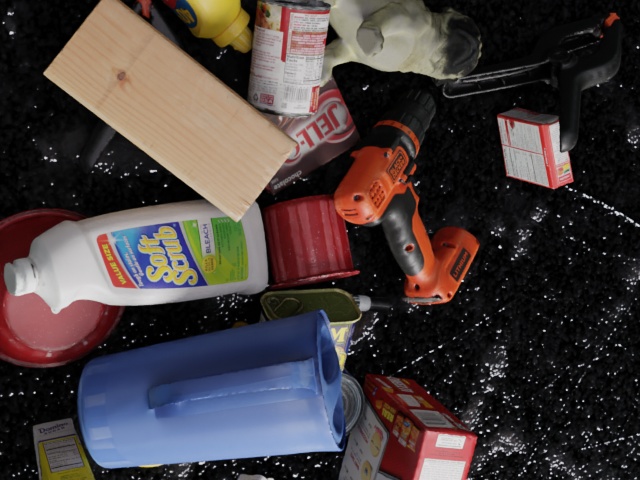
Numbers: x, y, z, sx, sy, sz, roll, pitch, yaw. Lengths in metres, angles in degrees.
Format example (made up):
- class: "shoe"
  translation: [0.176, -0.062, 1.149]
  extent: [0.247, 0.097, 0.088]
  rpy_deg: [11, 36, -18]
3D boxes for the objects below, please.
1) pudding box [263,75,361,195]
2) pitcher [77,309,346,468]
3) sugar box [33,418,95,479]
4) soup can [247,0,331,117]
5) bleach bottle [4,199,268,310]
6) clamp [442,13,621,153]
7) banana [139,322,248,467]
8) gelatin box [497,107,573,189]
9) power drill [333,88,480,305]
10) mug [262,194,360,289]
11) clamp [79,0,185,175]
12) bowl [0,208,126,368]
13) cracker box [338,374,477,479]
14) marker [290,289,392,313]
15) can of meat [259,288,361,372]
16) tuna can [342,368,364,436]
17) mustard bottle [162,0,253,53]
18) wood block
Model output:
- class: "pudding box"
  translation: [-0.026, -0.113, 1.068]
  extent: [0.113, 0.039, 0.090]
  rpy_deg: [-32, 113, -12]
- class: "pitcher"
  translation: [-0.102, 0.146, 1.005]
  extent: [0.243, 0.145, 0.149]
  rpy_deg: [-10, 124, 8]
- class: "sugar box"
  translation: [-0.235, 0.245, 1.000]
  extent: [0.048, 0.176, 0.093]
  rpy_deg: [-9, 106, -22]
- class: "soup can"
  translation: [-0.029, -0.171, 0.987]
  extent: [0.068, 0.069, 0.102]
  rpy_deg: [0, 110, -22]
- class: "bleach bottle"
  translation: [-0.168, 0.022, 0.990]
  extent: [0.250, 0.068, 0.102]
  rpy_deg: [-12, 100, -38]
- class: "clamp"
  translation: [0.243, -0.182, 1.131]
  extent: [0.209, 0.165, 0.036]
  rpy_deg: [-45, 145, -29]
- class: "banana"
  translation: [-0.132, 0.171, 1.100]
  extent: [0.197, 0.037, 0.069]
  rpy_deg: [-42, 115, -7]
- class: "gelatin box"
  translation: [0.230, -0.100, 1.148]
  extent: [0.030, 0.089, 0.073]
  rpy_deg: [-21, 111, -19]
- class: "power drill"
  translation: [0.099, -0.041, 1.108]
  extent: [0.187, 0.057, 0.184]
  rpy_deg: [57, 51, -30]
- class: "mug"
  translation: [-0.007, 0.001, 1.079]
  extent: [0.117, 0.093, 0.081]
  rpy_deg: [-2, 80, -61]
- class: "clamp"
  translation: [-0.157, -0.139, 1.008]
  extent: [0.120, 0.039, 0.171]
  rpy_deg: [7, 101, -23]
- class: "bowl"
  translation: [-0.255, 0.054, 1.010]
  extent: [0.161, 0.055, 0.162]
  rpy_deg: [-6, 106, -21]
- class: "cracker box"
  translation: [0.082, 0.272, 1.144]
  extent: [0.072, 0.164, 0.214]
  rpy_deg: [9, 100, -22]
- class: "marker"
  translation: [0.023, 0.066, 1.146]
  extent: [0.121, 0.020, 0.020]
  rpy_deg: [5, 101, -23]
- class: "can of meat"
  translation: [-0.017, 0.101, 1.104]
  extent: [0.102, 0.057, 0.084]
  rpy_deg: [-2, 125, -22]
- class: "tuna can"
  translation: [0.004, 0.177, 1.159]
  extent: [0.086, 0.034, 0.086]
  rpy_deg: [-6, 106, -21]
- class: "mustard bottle"
  translation: [-0.129, -0.239, 0.962]
  extent: [0.191, 0.096, 0.058]
  rpy_deg: [42, 84, -26]
- class: "wood block"
  translation: [-0.132, -0.117, 0.948]
  extent: [0.206, 0.090, 0.091]
  rpy_deg: [38, 89, -14]
